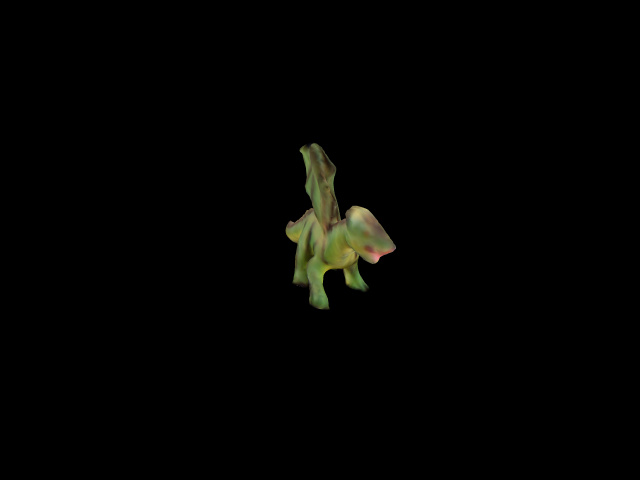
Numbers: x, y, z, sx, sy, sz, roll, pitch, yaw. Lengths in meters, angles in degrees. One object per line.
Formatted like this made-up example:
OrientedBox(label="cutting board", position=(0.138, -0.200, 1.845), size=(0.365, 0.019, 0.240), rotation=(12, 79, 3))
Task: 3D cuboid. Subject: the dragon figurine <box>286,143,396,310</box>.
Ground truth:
OrientedBox(label="dragon figurine", position=(0.003, -0.043, 0.850), size=(0.122, 0.238, 0.416), rotation=(-10, 26, -21))
